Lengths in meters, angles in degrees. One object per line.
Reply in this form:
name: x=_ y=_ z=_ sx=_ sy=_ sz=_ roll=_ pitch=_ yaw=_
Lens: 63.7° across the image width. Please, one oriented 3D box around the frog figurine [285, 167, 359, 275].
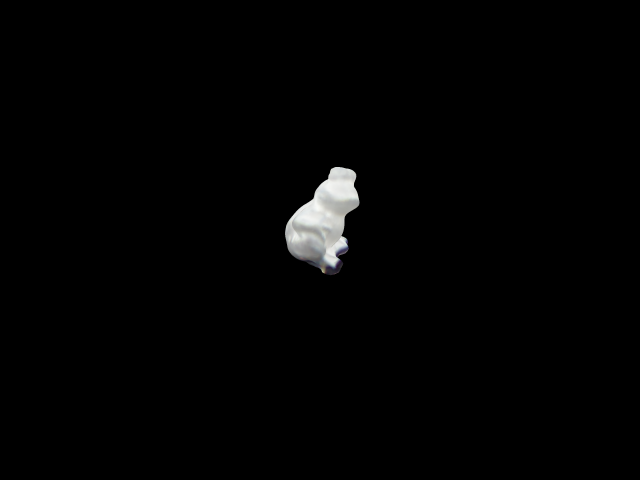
frog figurine: x=0.003 y=-0.043 z=0.850 sx=0.123 sy=0.156 sz=0.139 roll=15 pitch=29 yaw=29
